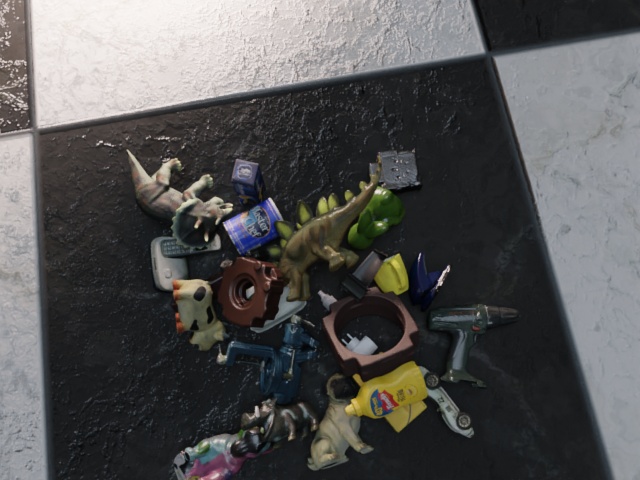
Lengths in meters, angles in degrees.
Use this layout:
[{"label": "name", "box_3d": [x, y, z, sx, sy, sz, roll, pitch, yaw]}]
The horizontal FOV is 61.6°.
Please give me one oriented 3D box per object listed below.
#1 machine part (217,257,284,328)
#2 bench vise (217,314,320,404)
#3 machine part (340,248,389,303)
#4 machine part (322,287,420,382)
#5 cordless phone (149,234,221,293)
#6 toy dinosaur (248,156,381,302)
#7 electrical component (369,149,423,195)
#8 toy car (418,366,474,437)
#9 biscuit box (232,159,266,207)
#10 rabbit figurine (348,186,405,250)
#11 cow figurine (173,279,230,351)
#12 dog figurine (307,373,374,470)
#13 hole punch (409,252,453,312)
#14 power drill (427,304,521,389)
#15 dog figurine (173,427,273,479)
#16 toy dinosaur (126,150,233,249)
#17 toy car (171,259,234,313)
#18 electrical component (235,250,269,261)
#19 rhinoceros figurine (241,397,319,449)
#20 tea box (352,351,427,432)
[{"label": "machine part", "box_3d": [-0.171, 0.125, 1.295, 0.180, 0.056, 0.179, -5, 80, 33]}, {"label": "bench vise", "box_3d": [-0.125, 0.279, 1.301, 0.240, 0.129, 0.223, 11, 98, -18]}, {"label": "machine part", "box_3d": [0.113, 0.080, 1.316, 0.139, 0.039, 0.084, -50, 56, 3]}, {"label": "machine part", "box_3d": [0.122, 0.225, 1.295, 0.201, 0.087, 0.202, -20, 49, -11]}, {"label": "cordless phone", "box_3d": [-0.344, 0.057, 1.399, 0.184, 0.088, 0.146, -10, 75, -6]}, {"label": "toy dinosaur", "box_3d": [-0.003, -0.004, 1.302, 0.471, 0.105, 0.199, -38, 73, 9]}, {"label": "electrical component", "box_3d": [0.203, -0.182, 1.460, 0.134, 0.058, 0.115, -9, 74, -2]}, {"label": "toy car", "box_3d": [0.297, 0.392, 1.301, 0.056, 0.073, 0.202, -36, 78, -7]}, {"label": "biscuit box", "box_3d": [-0.181, -0.140, 1.381, 0.059, 0.202, 0.063, 12, 77, 3]}, {"label": "rabbit figurine", "box_3d": [0.140, -0.043, 1.387, 0.121, 0.159, 0.170, 34, 89, -1]}, {"label": "cow figurine", "box_3d": [-0.294, 0.187, 1.331, 0.127, 0.086, 0.194, -6, 115, -12]}, {"label": "dog figurine", "box_3d": [0.025, 0.434, 1.295, 0.172, 0.121, 0.191, -19, 62, -7]}, {"label": "hole punch", "box_3d": [0.262, 0.105, 1.351, 0.092, 0.142, 0.116, 28, 64, 6]}, {"label": "power drill", "box_3d": [0.380, 0.259, 1.332, 0.232, 0.086, 0.207, 6, 80, 4]}, {"label": "dog figurine", "box_3d": [-0.217, 0.505, 1.274, 0.219, 0.191, 0.108, -15, 69, -38]}, {"label": "toy dinosaur", "box_3d": [-0.392, -0.103, 1.393, 0.405, 0.131, 0.192, 21, 49, 16]}, {"label": "toy car", "box_3d": [-0.285, 0.126, 1.380, 0.202, 0.089, 0.053, -30, 34, -5]}, {"label": "electrical component", "box_3d": [-0.174, 0.048, 1.399, 0.063, 0.094, 0.021, -28, 74, 23]}, {"label": "rhinoceros figurine", "box_3d": [-0.090, 0.415, 1.240, 0.190, 0.073, 0.112, 2, 58, -37]}, {"label": "tea box", "box_3d": [0.167, 0.369, 1.313, 0.098, 0.068, 0.170, -40, 79, -9]}]
